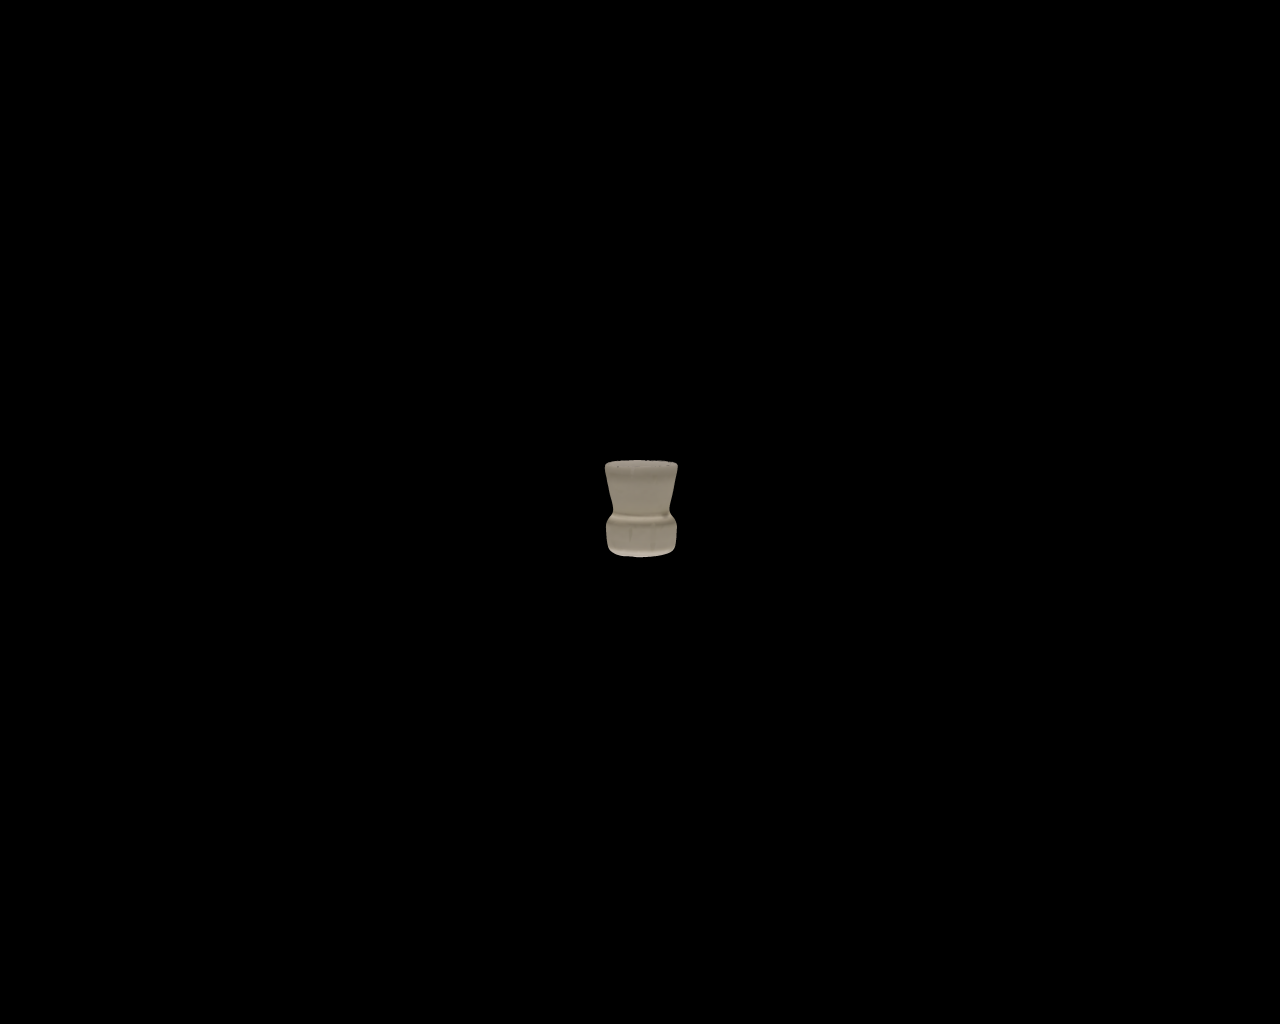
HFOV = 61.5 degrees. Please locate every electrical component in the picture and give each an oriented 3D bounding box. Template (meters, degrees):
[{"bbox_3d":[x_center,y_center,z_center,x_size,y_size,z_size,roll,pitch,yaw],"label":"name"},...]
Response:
[{"bbox_3d":[0.001,-0.003,0.650,0.045,0.055,0.045,0,7,0],"label":"electrical component"}]
